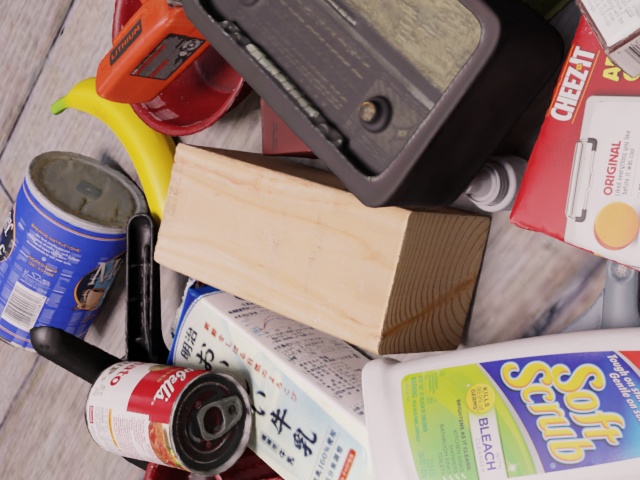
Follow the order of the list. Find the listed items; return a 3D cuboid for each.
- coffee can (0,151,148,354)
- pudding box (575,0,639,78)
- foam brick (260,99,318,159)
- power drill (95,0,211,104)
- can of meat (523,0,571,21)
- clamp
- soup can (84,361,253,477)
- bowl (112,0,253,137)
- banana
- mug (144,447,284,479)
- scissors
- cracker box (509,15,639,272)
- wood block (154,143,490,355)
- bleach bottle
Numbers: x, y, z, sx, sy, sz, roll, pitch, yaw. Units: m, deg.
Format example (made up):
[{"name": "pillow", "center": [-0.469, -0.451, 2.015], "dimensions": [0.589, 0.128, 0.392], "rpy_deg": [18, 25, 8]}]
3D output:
[{"name": "coffee can", "center": [-0.219, 0.011, 0.896], "dimensions": [0.103, 0.102, 0.140], "rpy_deg": [47, 121, 30]}, {"name": "pudding box", "center": [0.168, -0.147, 0.503], "dimensions": [0.114, 0.039, 0.090], "rpy_deg": [-34, 60, 25]}, {"name": "foam brick", "center": [-0.006, -0.096, 0.736], "dimensions": [0.053, 0.051, 0.078], "rpy_deg": [0, 92, 43]}, {"name": "power drill", "center": [-0.154, -0.198, 0.783], "dimensions": [0.185, 0.057, 0.188], "rpy_deg": [-36, 69, 38]}, {"name": "can of meat", "center": [0.115, -0.178, 0.622], "dimensions": [0.102, 0.057, 0.084], "rpy_deg": [-42, 63, 34]}, {"name": "clamp", "center": [-0.144, 0.105, 0.808], "dimensions": [0.036, 0.164, 0.210], "rpy_deg": [-3, 113, 24]}, {"name": "soup can", "center": [-0.104, 0.119, 0.723], "dimensions": [0.102, 0.068, 0.068], "rpy_deg": [0, 92, 45]}, {"name": "bowl", "center": [-0.086, -0.157, 0.801], "dimensions": [0.162, 0.055, 0.162], "rpy_deg": [2, 93, 42]}, {"name": "banana", "center": [-0.153, -0.078, 0.878], "dimensions": [0.198, 0.037, 0.070], "rpy_deg": [47, 125, 29]}, {"name": "mug", "center": [-0.061, 0.183, 0.778], "dimensions": [0.117, 0.081, 0.093], "rpy_deg": [-24, 76, 40]}, {"name": "scissors", "center": [0.157, 0.027, 0.615], "dimensions": [0.096, 0.016, 0.202], "rpy_deg": [-10, 85, 31]}, {"name": "cracker box", "center": [0.220, -0.048, 0.516], "dimensions": [0.214, 0.072, 0.164], "rpy_deg": [25, 99, 39]}, {"name": "wood block", "center": [-0.005, 0.002, 0.711], "dimensions": [0.206, 0.090, 0.090], "rpy_deg": [19, 100, 39]}, {"name": "bleach bottle", "center": [0.151, 0.087, 0.570], "dimensions": [0.251, 0.068, 0.102], "rpy_deg": [-17, 63, 22]}]
